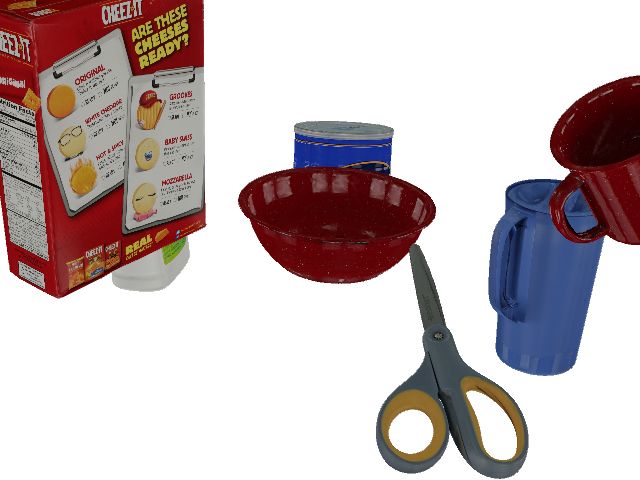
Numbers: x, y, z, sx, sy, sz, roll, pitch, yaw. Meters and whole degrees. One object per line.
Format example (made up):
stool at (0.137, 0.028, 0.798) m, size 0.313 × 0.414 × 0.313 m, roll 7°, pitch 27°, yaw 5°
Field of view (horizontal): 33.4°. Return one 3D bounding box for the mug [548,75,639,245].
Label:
mug at (0.205, -0.043, 0.721) m, size 0.117 × 0.081 × 0.093 m, roll -41°, pitch 33°, yaw -7°

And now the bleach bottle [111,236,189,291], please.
bleach bottle at (-0.189, -0.079, 1.119) m, size 0.068 × 0.251 × 0.102 m, roll 4°, pitch 26°, yaw 15°

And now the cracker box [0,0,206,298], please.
cracker box at (-0.166, -0.086, 0.815) m, size 0.072 × 0.214 × 0.163 m, roll 21°, pitch 33°, yaw 33°

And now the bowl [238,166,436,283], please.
bowl at (0.012, -0.008, 0.878) m, size 0.162 × 0.055 × 0.162 m, roll 2°, pitch 24°, yaw -1°

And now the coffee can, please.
coffee can at (0.021, -0.049, 1.109) m, size 0.103 × 0.140 × 0.103 m, roll 2°, pitch 13°, yaw -1°

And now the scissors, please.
scissors at (0.059, 0.074, 0.669) m, size 0.096 × 0.016 × 0.202 m, roll -14°, pitch 41°, yaw -15°

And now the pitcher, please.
pitcher at (0.286, 0.051, 1.387) m, size 0.149 × 0.243 × 0.145 m, roll 5°, pitch 23°, yaw 4°
